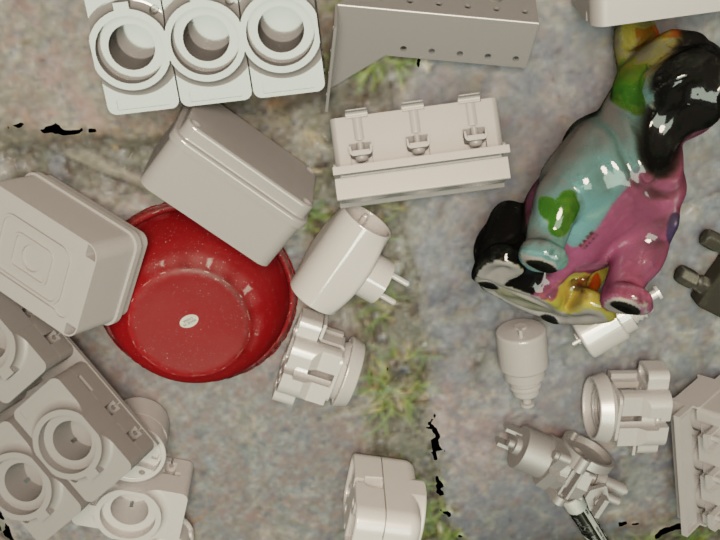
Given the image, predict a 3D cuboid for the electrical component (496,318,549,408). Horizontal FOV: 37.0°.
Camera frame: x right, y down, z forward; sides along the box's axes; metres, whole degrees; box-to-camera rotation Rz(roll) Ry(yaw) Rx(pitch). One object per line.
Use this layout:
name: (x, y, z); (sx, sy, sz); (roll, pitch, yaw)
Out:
electrical component: (0.132, 0.076, 0.867); (0.040, 0.040, 0.078); (-8, 115, 2)

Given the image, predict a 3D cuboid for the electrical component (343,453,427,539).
electrical component: (0.020, 0.199, 0.890); (0.059, 0.095, 0.053); (9, 114, -6)

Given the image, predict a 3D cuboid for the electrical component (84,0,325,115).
electrical component: (-0.103, -0.163, 0.735); (0.150, 0.061, 0.089); (-7, 115, 1)

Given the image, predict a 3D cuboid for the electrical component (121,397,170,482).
electrical component: (-0.184, 0.137, 0.880); (0.055, 0.047, 0.055); (-1, 115, -2)

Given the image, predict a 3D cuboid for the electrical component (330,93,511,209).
electrical component: (0.041, -0.085, 0.772); (0.121, 0.078, 0.063); (-7, 86, 1)

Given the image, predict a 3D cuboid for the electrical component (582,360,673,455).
electrical component: (0.216, 0.112, 0.879); (0.057, 0.058, 0.078); (-1, 115, -5)

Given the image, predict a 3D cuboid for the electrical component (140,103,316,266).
electrical component: (-0.091, -0.066, 0.772); (0.113, 0.078, 0.057); (35, 112, -17)

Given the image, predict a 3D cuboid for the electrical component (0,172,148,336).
electrical component: (-0.218, -0.013, 0.778); (0.113, 0.057, 0.078); (30, 114, 20)

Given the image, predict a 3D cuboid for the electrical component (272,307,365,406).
electrical component: (-0.031, 0.074, 0.852); (0.057, 0.058, 0.078); (18, 113, -7)

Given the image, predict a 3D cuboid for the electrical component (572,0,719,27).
electrical component: (0.201, -0.206, 0.718); (0.113, 0.078, 0.057); (-8, 118, 1)

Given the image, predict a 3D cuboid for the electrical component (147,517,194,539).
electrical component: (-0.169, 0.242, 0.922); (0.048, 0.062, 0.048); (-1, 115, -2)

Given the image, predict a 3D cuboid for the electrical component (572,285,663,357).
electrical component: (0.203, 0.037, 0.852); (0.078, 0.040, 0.040); (-32, 112, 12)

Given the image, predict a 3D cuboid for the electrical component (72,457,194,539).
electrical component: (-0.190, 0.189, 0.900); (0.089, 0.055, 0.050); (12, 114, -8)

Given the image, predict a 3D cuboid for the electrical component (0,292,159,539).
electrical component: (-0.261, 0.102, 0.823); (0.105, 0.060, 0.186); (-40, 92, 15)

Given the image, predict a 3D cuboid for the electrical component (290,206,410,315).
electrical component: (0.000, 0.000, 0.825); (0.079, 0.043, 0.077); (30, 111, -16)

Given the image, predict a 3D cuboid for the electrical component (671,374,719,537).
electrical component: (0.299, 0.156, 0.892); (0.079, 0.063, 0.121); (-30, 121, -34)
